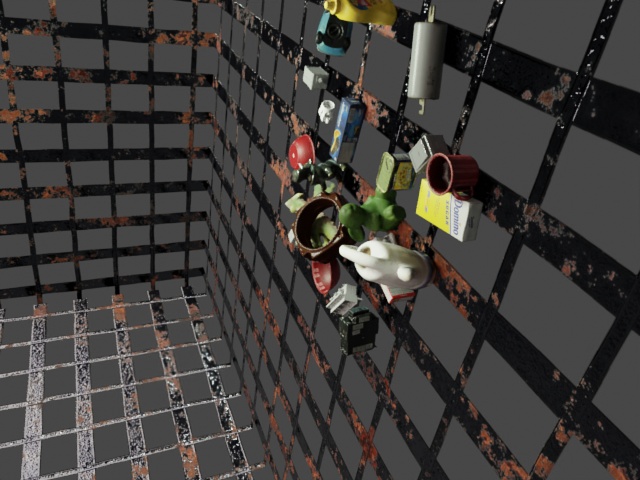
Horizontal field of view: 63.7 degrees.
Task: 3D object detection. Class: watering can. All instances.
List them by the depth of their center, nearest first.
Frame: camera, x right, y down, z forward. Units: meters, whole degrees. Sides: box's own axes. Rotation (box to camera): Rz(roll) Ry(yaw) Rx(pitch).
[{"bbox_3d":[0.186,0.068,1.247,0.350,0.223,0.104,23,98,63],"label":"watering can"}]

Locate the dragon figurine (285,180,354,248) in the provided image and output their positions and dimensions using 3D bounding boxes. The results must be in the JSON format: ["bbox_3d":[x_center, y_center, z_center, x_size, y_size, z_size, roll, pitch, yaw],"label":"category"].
[{"bbox_3d":[0.005,-0.090,1.784,0.411,0.122,0.242,9,95,52],"label":"dragon figurine"}]
